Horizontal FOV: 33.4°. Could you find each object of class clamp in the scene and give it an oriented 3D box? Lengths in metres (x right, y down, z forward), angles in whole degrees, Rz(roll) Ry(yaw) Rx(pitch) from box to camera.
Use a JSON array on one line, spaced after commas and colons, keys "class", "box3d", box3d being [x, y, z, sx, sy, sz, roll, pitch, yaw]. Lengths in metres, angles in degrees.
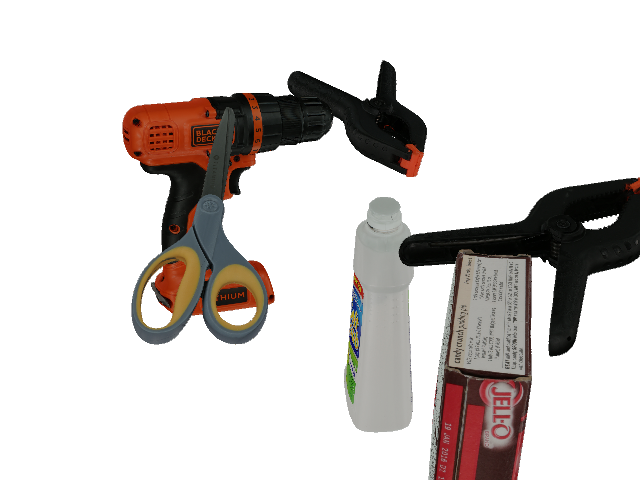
[{"class": "clamp", "box3d": [0.042, -0.123, 1.044, 0.120, 0.039, 0.171, -10, 42, -15]}, {"class": "clamp", "box3d": [0.189, 0.008, 0.817, 0.209, 0.036, 0.165, -22, 40, -23]}]

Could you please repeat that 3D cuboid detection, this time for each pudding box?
[{"class": "pudding box", "box3d": [0.071, 0.067, 0.470, 0.039, 0.090, 0.113, 7, 26, 6]}]

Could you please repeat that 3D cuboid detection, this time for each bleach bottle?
[{"class": "bleach bottle", "box3d": [0.058, 0.064, 1.022, 0.068, 0.251, 0.102, -3, 37, -3]}]

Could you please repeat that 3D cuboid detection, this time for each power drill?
[{"class": "power drill", "box3d": [-0.077, -0.035, 0.923, 0.184, 0.188, 0.057, -7, 20, -21]}]

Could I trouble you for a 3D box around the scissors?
[{"class": "scissors", "box3d": [-0.060, -0.008, 0.726, 0.096, 0.201, 0.016, 21, -35, 7]}]
